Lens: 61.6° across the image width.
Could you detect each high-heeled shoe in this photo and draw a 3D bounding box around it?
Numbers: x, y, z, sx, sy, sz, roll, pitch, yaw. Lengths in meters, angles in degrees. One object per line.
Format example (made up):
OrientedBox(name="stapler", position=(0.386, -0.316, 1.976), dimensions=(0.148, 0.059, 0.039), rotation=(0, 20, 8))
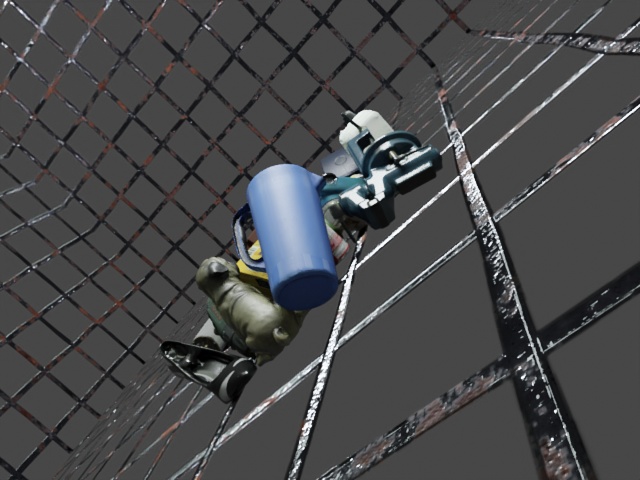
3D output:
OrientedBox(name="high-heeled shoe", position=(-0.199, 0.208, 0.928), dimensions=(0.086, 0.145, 0.249), rotation=(-52, 8, -33))

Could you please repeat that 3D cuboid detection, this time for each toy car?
OrientedBox(name="toy car", position=(0.059, -0.071, 1.092), dimensions=(0.109, 0.162, 0.103), rotation=(125, 142, -52))

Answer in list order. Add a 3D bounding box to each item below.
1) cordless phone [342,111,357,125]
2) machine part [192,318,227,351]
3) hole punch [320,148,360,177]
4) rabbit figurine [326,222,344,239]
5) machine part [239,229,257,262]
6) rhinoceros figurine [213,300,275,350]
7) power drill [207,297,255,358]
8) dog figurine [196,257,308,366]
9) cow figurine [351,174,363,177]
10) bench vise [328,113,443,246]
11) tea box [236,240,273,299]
OrientedBox(name="cordless phone", position=(0.125, -0.264, 1.437), dimensions=(0.089, 0.184, 0.146), rotation=(-53, 4, -9))
OrientedBox(name="machine part", position=(-0.261, 0.231, 1.382), dimensions=(0.079, 0.079, 0.243), rotation=(-43, 8, 25))
OrientedBox(name="hole punch", position=(0.066, -0.186, 1.407), dimensions=(0.142, 0.092, 0.116), rotation=(-23, 18, 6))
OrientedBox(name="rabbit figurine", position=(-0.002, -0.004, 1.205), dimensions=(0.159, 0.121, 0.170), rotation=(-50, -13, 27))
OrientedBox(name="machine part", position=(-0.149, 0.024, 1.563), dimensions=(0.201, 0.087, 0.201), rotation=(-51, -12, -32))
OrientedBox(name="rhinoceros figurine", position=(-0.163, 0.163, 1.224), dimensions=(0.112, 0.073, 0.190), rotation=(-42, 9, 36))
OrientedBox(name="power drill", position=(-0.126, 0.130, 1.104), dimensions=(0.207, 0.085, 0.232), rotation=(-48, 33, -17))
OrientedBox(name="dog figurine", position=(-0.131, 0.108, 0.913), dimensions=(0.121, 0.190, 0.172), rotation=(-50, 10, -25))
OrientedBox(name="cow figurine", position=(0.072, -0.104, 1.291), dimensions=(0.167, 0.068, 0.098), rotation=(-35, 11, -26))
OrientedBox(name="bench vise", position=(0.100, -0.131, 1.000), dimensions=(0.223, 0.128, 0.241), rotation=(-37, 44, 13))
OrientedBox(name="tea box", position=(-0.073, 0.059, 1.026), dimensions=(0.170, 0.068, 0.098), rotation=(13, 52, 42))
